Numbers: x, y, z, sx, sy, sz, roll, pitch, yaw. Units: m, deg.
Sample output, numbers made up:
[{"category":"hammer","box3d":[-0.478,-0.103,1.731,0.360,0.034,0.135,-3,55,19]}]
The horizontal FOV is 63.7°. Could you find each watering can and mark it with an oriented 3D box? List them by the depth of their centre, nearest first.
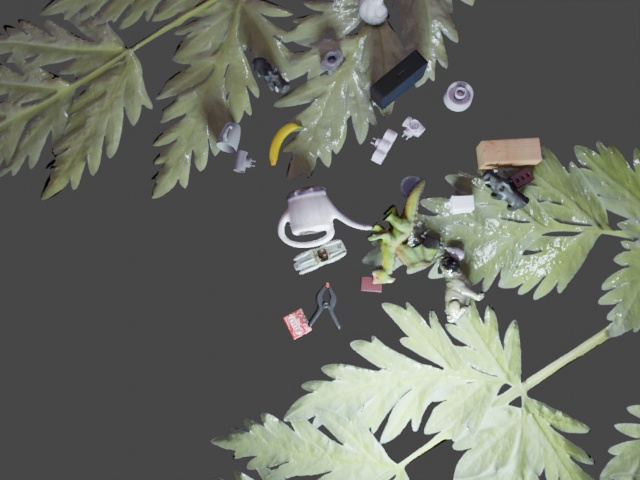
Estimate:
[{"category":"watering can","box3d":[0.006,-0.095,1.893,0.347,0.226,0.103,-12,-10,8]}]

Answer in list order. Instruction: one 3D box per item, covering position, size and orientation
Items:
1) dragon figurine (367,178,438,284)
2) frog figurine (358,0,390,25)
[{"category":"dragon figurine","box3d":[0.316,-0.009,1.853,0.412,0.243,0.121,-45,-1,-8]},{"category":"frog figurine","box3d":[0.209,-0.919,2.001,0.123,0.138,0.158,-29,-8,0]}]
